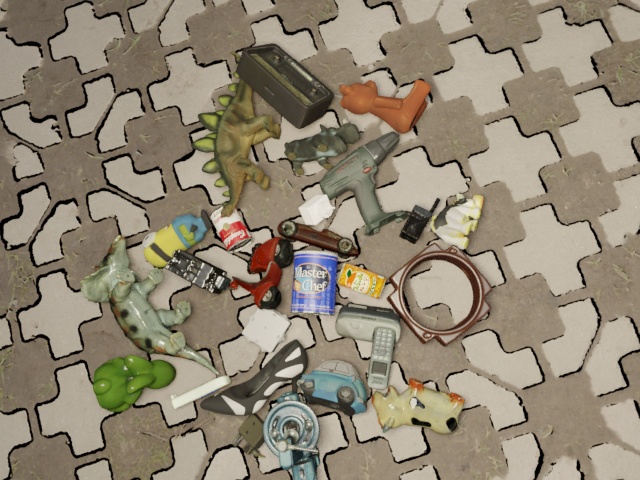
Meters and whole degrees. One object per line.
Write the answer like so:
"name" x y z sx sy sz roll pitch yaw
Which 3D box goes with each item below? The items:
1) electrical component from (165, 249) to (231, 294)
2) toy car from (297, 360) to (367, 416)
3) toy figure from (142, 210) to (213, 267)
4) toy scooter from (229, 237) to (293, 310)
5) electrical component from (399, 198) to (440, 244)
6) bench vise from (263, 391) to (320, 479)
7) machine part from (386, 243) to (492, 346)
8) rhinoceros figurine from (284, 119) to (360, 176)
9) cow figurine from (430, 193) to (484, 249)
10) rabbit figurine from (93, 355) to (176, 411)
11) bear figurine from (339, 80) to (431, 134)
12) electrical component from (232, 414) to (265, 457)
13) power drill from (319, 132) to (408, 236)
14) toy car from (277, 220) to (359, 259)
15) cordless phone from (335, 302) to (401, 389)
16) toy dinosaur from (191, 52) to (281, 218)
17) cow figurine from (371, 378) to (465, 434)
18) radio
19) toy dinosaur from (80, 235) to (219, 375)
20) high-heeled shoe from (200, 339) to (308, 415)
"electrical component" -0.278 0.077 1.261 0.134 0.115 0.058 26 87 9
"toy car" 0.036 0.323 1.204 0.162 0.109 0.103 11 57 18
"toy figure" -0.344 -0.004 1.300 0.180 0.082 0.089 -28 76 -3
"toy scooter" -0.143 0.075 1.265 0.135 0.075 0.184 1 63 24
"electrical component" 0.235 -0.053 1.264 0.048 0.075 0.119 28 87 8
"bench vise" -0.056 0.432 1.112 0.129 0.240 0.223 -3 77 4
"machine part" 0.270 0.123 1.223 0.201 0.087 0.201 -38 77 -3
"rhinoceros figurine" 0.005 -0.229 1.308 0.190 0.073 0.112 -16 41 15
"cow figurine" 0.318 -0.055 1.241 0.098 0.068 0.167 18 41 23
"rabbit figurine" -0.419 0.307 1.225 0.170 0.159 0.121 -12 68 -13
"bear figurine" 0.152 -0.342 1.307 0.196 0.120 0.132 31 80 15
"electrical component" -0.142 0.441 1.219 0.078 0.045 0.102 27 79 38
"power drill" 0.130 -0.129 1.285 0.232 0.086 0.207 -28 82 1
"toy car" -0.003 -0.004 1.266 0.202 0.089 0.053 16 77 7
"cordless phone" 0.103 0.242 1.223 0.147 0.089 0.184 8 96 6
"toy dinosaur" -0.204 -0.269 1.327 0.199 0.105 0.471 5 69 10
"cow figurine" 0.208 0.374 1.184 0.195 0.085 0.127 16 80 3
"radio" -0.084 -0.383 1.322 0.230 0.073 0.131 45 45 10
"toy dinosaur" -0.410 0.180 1.252 0.192 0.131 0.404 -32 90 39
"high-heeled shoe" -0.148 0.306 1.212 0.249 0.086 0.145 -5 99 -14
